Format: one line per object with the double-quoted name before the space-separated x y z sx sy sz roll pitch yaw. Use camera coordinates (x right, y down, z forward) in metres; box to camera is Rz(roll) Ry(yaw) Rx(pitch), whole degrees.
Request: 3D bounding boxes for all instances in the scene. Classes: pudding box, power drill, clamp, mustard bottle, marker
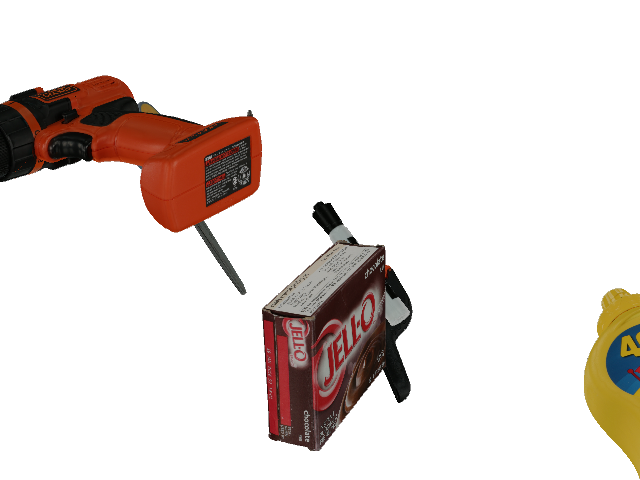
"pudding box" 0.005 0.061 0.660 0.039 0.090 0.113 9 26 21
"power drill" -0.149 -0.060 0.718 0.188 0.057 0.184 18 32 30
"clamp" 0.055 0.094 1.071 0.120 0.039 0.171 17 50 19
"mustard bottle" 0.202 0.090 0.594 0.096 0.058 0.191 -9 35 -6
"marker" 0.031 0.016 0.873 0.020 0.121 0.020 -32 -18 -12

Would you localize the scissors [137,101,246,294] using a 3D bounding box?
"scissors" -0.123 -0.048 0.969 0.016 0.201 0.096 -29 24 19
